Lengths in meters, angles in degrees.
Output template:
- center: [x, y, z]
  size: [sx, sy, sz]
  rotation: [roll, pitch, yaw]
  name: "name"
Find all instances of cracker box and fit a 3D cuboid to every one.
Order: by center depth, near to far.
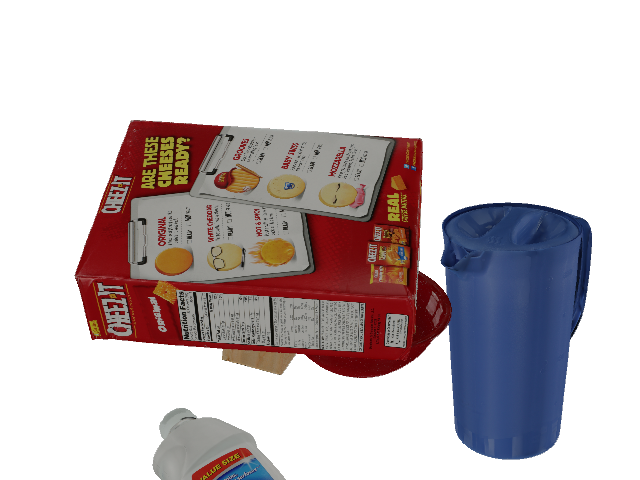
- center: [-0.039, -0.003, 0.729]
  size: [0.214, 0.072, 0.164]
  rotation: [3, 43, 4]
  name: "cracker box"

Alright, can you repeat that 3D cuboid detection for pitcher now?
- center: [0.198, 0.088, 1.073]
  size: [0.149, 0.243, 0.145]
  rotation: [1, 22, 9]
  name: "pitcher"

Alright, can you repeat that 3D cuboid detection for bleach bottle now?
- center: [-0.060, 0.202, 0.745]
  size: [0.102, 0.068, 0.251]
  rotation: [-18, 35, -24]
  name: "bleach bottle"

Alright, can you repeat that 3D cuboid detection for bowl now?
- center: [0.034, 0.074, 0.954]
  size: [0.162, 0.055, 0.162]
  rotation: [3, 29, -2]
  name: "bowl"

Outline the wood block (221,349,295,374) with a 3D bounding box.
- center: [-0.068, 0.062, 1.443]
  size: [0.090, 0.206, 0.090]
  rotation: [13, 21, 11]
  name: "wood block"
